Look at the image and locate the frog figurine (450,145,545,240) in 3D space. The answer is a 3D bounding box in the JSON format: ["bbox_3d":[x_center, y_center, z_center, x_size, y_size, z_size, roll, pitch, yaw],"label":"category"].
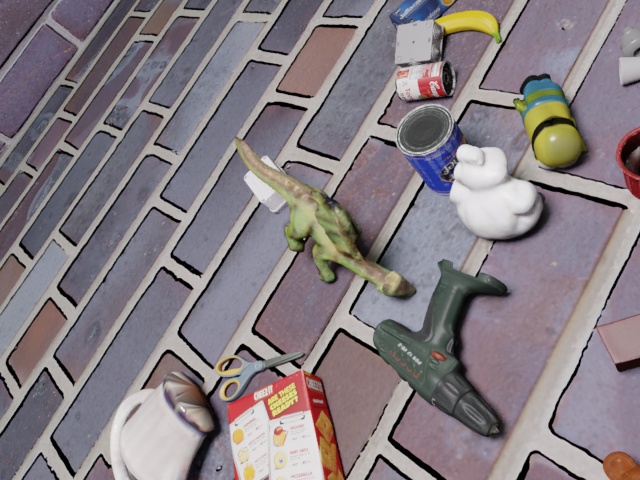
[{"bbox_3d":[0.265,-0.073,0.795,0.138,0.157,0.123,23,80,41],"label":"frog figurine"}]

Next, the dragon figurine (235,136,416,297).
[{"bbox_3d":[0.003,-0.044,0.875,0.123,0.409,0.241,-46,7,-15],"label":"dragon figurine"}]

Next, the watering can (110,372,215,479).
[{"bbox_3d":[-0.275,0.390,0.934,0.224,0.102,0.353,-50,48,0],"label":"watering can"}]
